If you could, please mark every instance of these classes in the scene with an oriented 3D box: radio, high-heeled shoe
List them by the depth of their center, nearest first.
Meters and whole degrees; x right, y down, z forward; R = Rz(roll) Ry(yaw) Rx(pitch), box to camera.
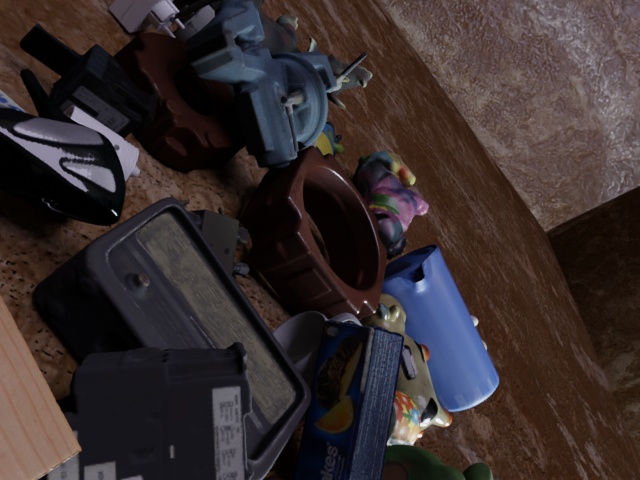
[{"bbox_3d":[-0.248,-0.057,0.339,0.248,0.086,0.145,-18,76,-52],"label":"high-heeled shoe"},{"bbox_3d":[-0.113,0.088,0.449,0.229,0.073,0.131,55,27,-6],"label":"radio"}]

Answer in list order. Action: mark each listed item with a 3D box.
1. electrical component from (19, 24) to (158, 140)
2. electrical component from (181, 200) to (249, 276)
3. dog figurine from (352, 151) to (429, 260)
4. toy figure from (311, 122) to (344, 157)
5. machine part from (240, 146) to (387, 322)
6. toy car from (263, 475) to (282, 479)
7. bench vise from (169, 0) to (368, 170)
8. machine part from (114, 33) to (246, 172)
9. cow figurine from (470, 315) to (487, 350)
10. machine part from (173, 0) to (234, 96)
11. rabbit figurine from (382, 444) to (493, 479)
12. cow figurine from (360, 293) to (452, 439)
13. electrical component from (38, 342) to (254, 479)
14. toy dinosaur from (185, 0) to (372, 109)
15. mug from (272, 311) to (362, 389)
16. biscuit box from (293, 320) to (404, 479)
[{"bbox_3d":[-0.220,-0.143,0.503,0.119,0.075,0.048,41,31,-40],"label":"electrical component"},{"bbox_3d":[-0.119,-0.002,0.572,0.102,0.045,0.078,9,83,-54],"label":"electrical component"},{"bbox_3d":[0.098,-0.063,0.936,0.191,0.108,0.219,62,29,4],"label":"dog figurine"},{"bbox_3d":[-0.014,-0.136,0.845,0.089,0.082,0.180,52,25,-10],"label":"toy figure"},{"bbox_3d":[-0.001,-0.002,0.700,0.200,0.087,0.201,52,33,-23],"label":"machine part"},{"bbox_3d":[-0.029,0.289,0.408,0.089,0.053,0.202,23,46,-58],"label":"toy car"},{"bbox_3d":[-0.051,-0.209,0.676,0.240,0.129,0.223,-29,96,-50],"label":"bench vise"},{"bbox_3d":[-0.163,-0.165,0.646,0.179,0.056,0.179,42,30,-31],"label":"machine part"},{"bbox_3d":[0.253,0.178,0.991,0.167,0.068,0.098,47,34,-18],"label":"cow figurine"},{"bbox_3d":[-0.128,-0.237,0.757,0.243,0.079,0.079,46,29,-21],"label":"machine part"},{"bbox_3d":[0.115,0.291,0.577,0.121,0.159,0.170,-100,163,-54],"label":"rabbit figurine"},{"bbox_3d":[0.101,0.164,0.734,0.127,0.085,0.195,33,37,-51],"label":"cow figurine"},{"bbox_3d":[-0.111,0.129,0.348,0.134,0.058,0.114,-1,87,-14],"label":"electrical component"},{"bbox_3d":[-0.108,-0.324,0.817,0.404,0.131,0.192,31,22,-28],"label":"toy dinosaur"},{"bbox_3d":[0.007,0.134,0.583,0.107,0.109,0.081,58,-13,-26],"label":"mug"},{"bbox_3d":[0.024,0.181,0.505,0.062,0.059,0.202,25,73,-48],"label":"biscuit box"}]
